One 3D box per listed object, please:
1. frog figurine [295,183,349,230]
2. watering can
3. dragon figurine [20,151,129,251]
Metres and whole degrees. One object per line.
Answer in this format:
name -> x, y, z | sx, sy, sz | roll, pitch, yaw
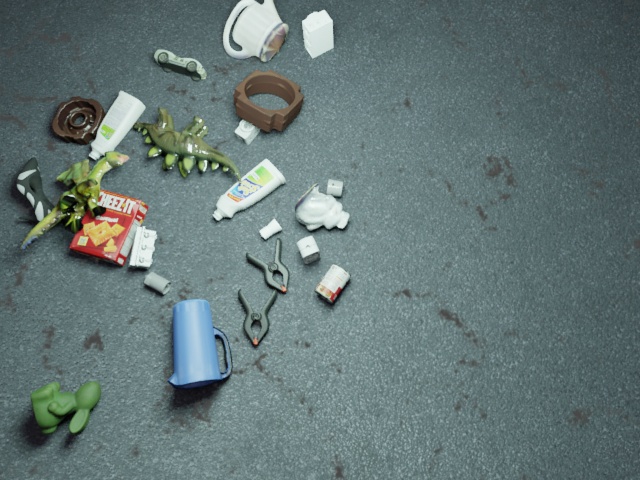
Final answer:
frog figurine -> 0.005, -0.081, 1.610 | 0.160, 0.124, 0.135 | 43, 112, 6
watering can -> -0.205, -0.785, 1.825 | 0.225, 0.104, 0.344 | 39, 105, 9
dragon figurine -> -0.792, -0.152, 1.648 | 0.411, 0.120, 0.248 | -32, 45, -1
